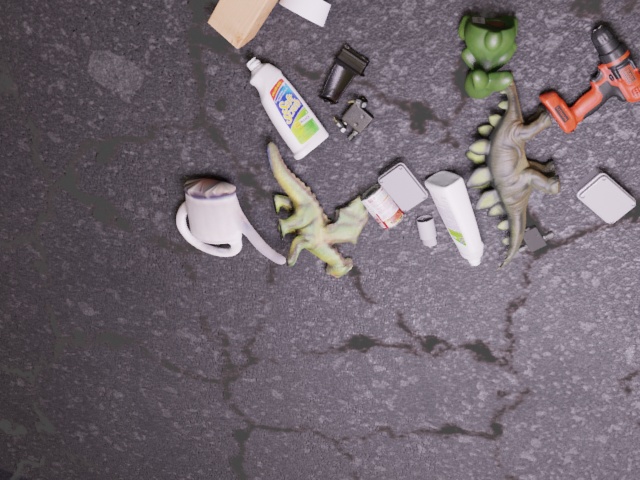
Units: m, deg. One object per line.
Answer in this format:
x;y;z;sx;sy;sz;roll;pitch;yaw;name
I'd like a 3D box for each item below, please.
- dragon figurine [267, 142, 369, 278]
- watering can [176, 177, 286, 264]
0.004;-0.067;1.341;0.243;0.124;0.402;-8;115;-4;dragon figurine
-0.245;-0.052;1.361;0.348;0.106;0.220;10;119;25;watering can
